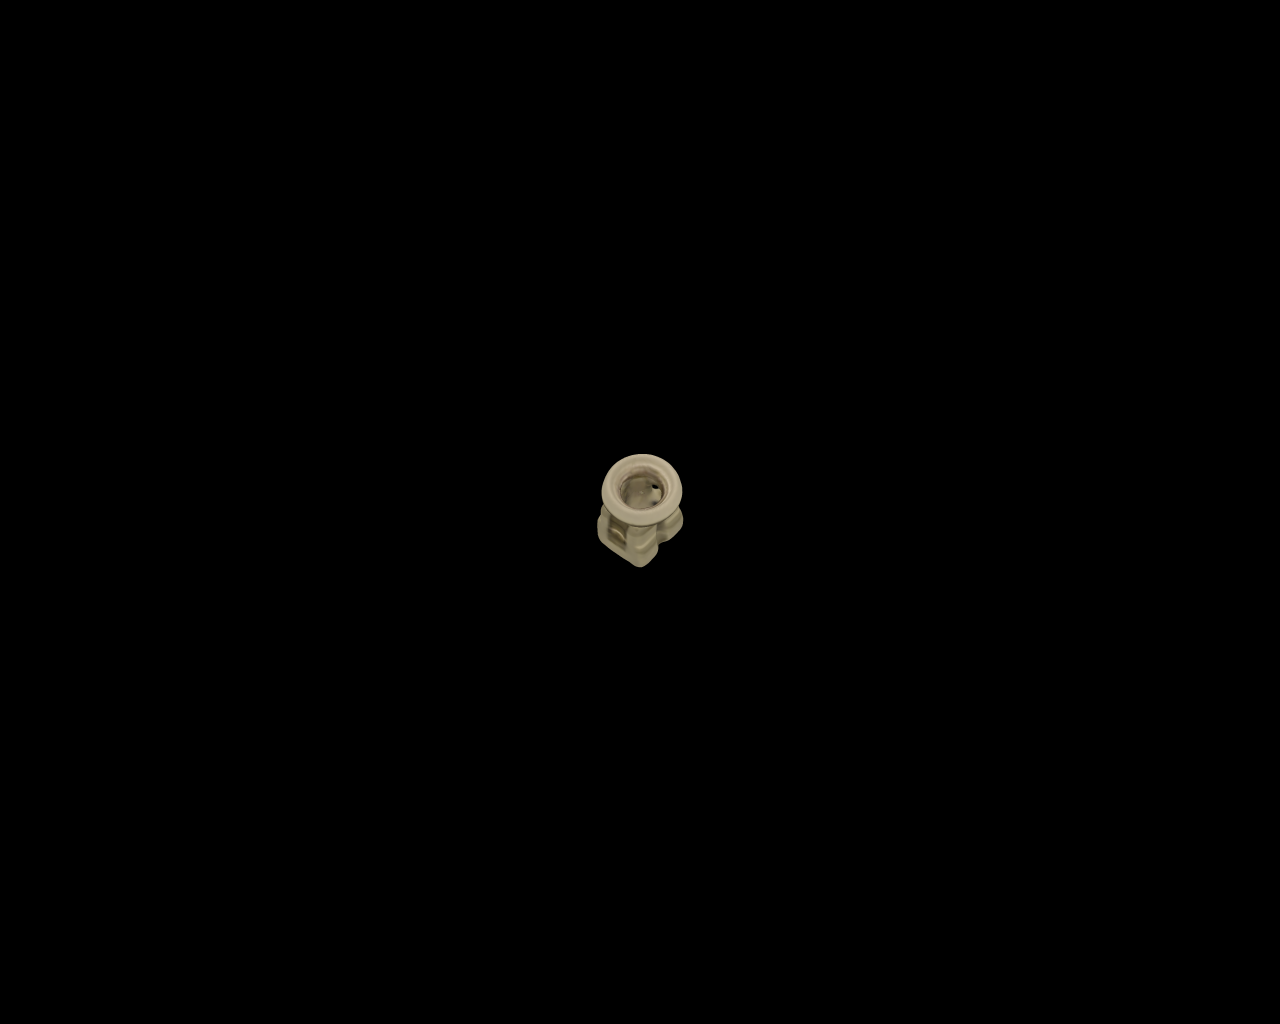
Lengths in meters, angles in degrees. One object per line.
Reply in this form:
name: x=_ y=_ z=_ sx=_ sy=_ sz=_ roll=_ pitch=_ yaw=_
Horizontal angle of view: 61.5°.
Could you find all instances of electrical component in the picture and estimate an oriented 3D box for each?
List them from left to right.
electrical component: x=0.001 y=-0.003 z=0.650 sx=0.048 sy=0.066 sz=0.055 roll=33 pitch=-28 yaw=20
